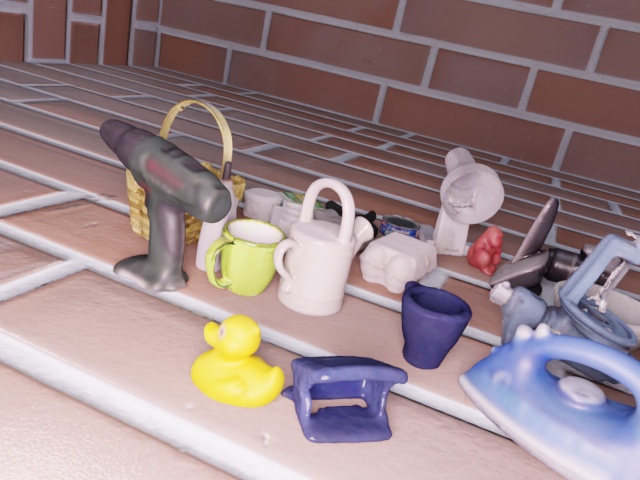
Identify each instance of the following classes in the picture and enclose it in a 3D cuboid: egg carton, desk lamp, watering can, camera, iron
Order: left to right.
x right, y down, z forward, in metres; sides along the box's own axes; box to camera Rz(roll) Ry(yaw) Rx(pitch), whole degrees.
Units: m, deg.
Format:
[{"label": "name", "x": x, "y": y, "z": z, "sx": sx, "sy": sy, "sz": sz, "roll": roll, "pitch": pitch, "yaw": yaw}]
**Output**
[{"label": "watering can", "x": 0.006, "y": 0.002, "z": 0.843, "sx": 0.100, "sy": 0.194, "sz": 0.173, "roll": 20, "pitch": 21, "yaw": 20}, {"label": "egg carton", "x": 0.140, "y": 0.038, "z": 1.008, "sx": 0.107, "sy": 0.069, "sz": 0.151, "roll": 22, "pitch": 22, "yaw": 26}, {"label": "desk lamp", "x": 0.282, "y": -0.076, "z": 1.190, "sx": 0.118, "sy": 0.213, "sz": 0.203, "roll": 9, "pitch": 20, "yaw": -7}, {"label": "iron", "x": 0.282, "y": 0.167, "z": 0.636, "sx": 0.257, "sy": 0.141, "sz": 0.119, "roll": 27, "pitch": 24, "yaw": 35}, {"label": "camera", "x": 0.526, "y": 0.051, "z": 1.156, "sx": 0.136, "sy": 0.101, "sz": 0.143, "roll": 19, "pitch": 21, "yaw": 18}]

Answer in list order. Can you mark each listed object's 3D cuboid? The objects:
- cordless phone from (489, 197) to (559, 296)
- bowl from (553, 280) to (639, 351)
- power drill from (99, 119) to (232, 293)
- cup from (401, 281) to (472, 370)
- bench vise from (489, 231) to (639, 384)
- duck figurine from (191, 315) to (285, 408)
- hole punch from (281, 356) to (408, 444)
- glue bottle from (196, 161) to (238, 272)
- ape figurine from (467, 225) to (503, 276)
[{"label": "cordless phone", "x": 0.384, "y": 0.013, "z": 1.049, "sx": 0.094, "sy": 0.185, "sz": 0.148, "roll": 19, "pitch": 21, "yaw": 19}, {"label": "bowl", "x": 0.452, "y": 0.133, "z": 0.927, "sx": 0.167, "sy": 0.075, "sz": 0.167, "roll": 11, "pitch": 20, "yaw": -4}, {"label": "power drill", "x": -0.231, "y": -0.043, "z": 0.804, "sx": 0.229, "sy": 0.208, "sz": 0.076, "roll": 21, "pitch": 22, "yaw": 23}, {"label": "cup", "x": 0.137, "y": 0.115, "z": 0.761, "sx": 0.092, "sy": 0.095, "sz": 0.117, "roll": 2, "pitch": 22, "yaw": -26}, {"label": "bench vise", "x": 0.353, "y": 0.084, "z": 0.787, "sx": 0.207, "sy": 0.220, "sz": 0.121, "roll": 9, "pitch": 20, "yaw": -7}, {"label": "duck figurine", "x": -0.085, "y": 0.124, "z": 0.617, "sx": 0.104, "sy": 0.086, "sz": 0.078, "roll": 18, "pitch": 21, "yaw": 15}, {"label": "hole punch", "x": 0.024, "y": 0.150, "z": 0.604, "sx": 0.109, "sy": 0.091, "sz": 0.101, "roll": 5, "pitch": 21, "yaw": -20}, {"label": "glue bottle", "x": -0.153, "y": -0.039, "z": 0.891, "sx": 0.037, "sy": 0.173, "sz": 0.078, "roll": 17, "pitch": 20, "yaw": 13}, {"label": "ape figurine", "x": 0.340, "y": 0.016, "z": 1.155, "sx": 0.078, "sy": 0.092, "sz": 0.076, "roll": -1, "pitch": 23, "yaw": -31}]
